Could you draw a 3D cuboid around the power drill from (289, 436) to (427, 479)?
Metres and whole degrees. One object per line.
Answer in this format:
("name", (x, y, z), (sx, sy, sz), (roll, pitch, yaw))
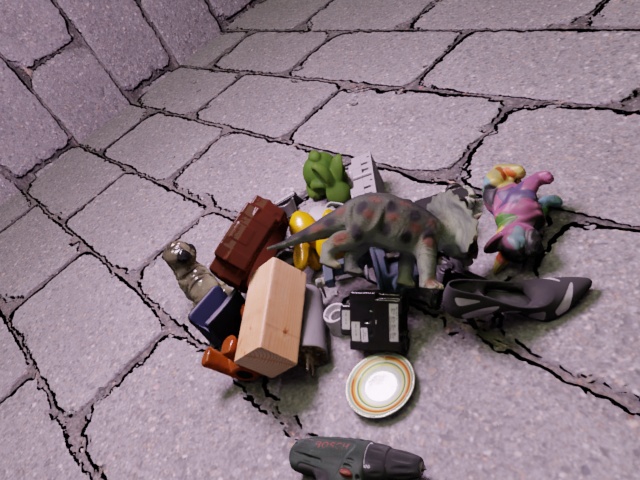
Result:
("power drill", (0.030, 0.402, 0.829), (0.232, 0.085, 0.207), (1, 52, 36))

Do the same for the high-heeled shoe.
("high-heeled shoe", (0.337, 0.081, 0.927), (0.249, 0.145, 0.086), (-25, 39, 10))

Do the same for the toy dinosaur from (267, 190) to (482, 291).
("toy dinosaur", (0.121, -0.019, 0.982), (0.405, 0.131, 0.192), (14, 80, -5))

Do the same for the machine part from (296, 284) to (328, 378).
("machine part", (-0.027, 0.175, 1.115), (0.079, 0.079, 0.243), (-20, 40, 14))

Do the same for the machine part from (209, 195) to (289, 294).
("machine part", (-0.153, 0.015, 1.211), (0.087, 0.201, 0.201), (30, 78, 5))

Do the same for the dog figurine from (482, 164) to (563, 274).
("dog figurine", (0.374, -0.041, 1.073), (0.192, 0.108, 0.219), (21, 64, 44))

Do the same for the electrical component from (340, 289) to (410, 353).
("electrical component", (0.103, 0.152, 1.026), (0.134, 0.058, 0.114), (1, 87, 27))

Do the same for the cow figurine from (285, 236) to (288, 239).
("cow figurine", (-0.159, 0.016, 1.372), (0.127, 0.085, 0.195), (0, 45, 41))

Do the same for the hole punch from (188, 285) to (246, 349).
("hole punch", (-0.211, 0.174, 1.200), (0.092, 0.115, 0.142), (-3, 43, 49))

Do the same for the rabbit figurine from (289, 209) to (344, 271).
("rabbit figurine", (-0.003, -0.004, 1.240), (0.173, 0.122, 0.162), (26, 106, 33))

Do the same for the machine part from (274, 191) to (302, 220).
("machine part", (-0.084, -0.084, 1.471), (0.084, 0.039, 0.139), (-22, 37, 3))

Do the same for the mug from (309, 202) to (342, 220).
("mug", (0.036, -0.044, 1.322), (0.107, 0.080, 0.109), (12, 52, 27))

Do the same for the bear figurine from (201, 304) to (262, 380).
("bear figurine", (-0.151, 0.190, 1.142), (0.120, 0.132, 0.196), (-30, 38, 41))

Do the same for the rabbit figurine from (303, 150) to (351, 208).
("rabbit figurine", (0.036, -0.156, 1.401), (0.121, 0.158, 0.170), (-27, 52, -11))

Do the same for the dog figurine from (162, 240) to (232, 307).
("dog figurine", (-0.290, 0.099, 1.280), (0.173, 0.190, 0.121), (21, 61, 43))

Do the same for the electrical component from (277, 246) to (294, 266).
("electrical component", (-0.082, 0.052, 1.313), (0.102, 0.045, 0.078), (-38, 40, -9))

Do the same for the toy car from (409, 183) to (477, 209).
("toy car", (0.255, -0.072, 1.223), (0.202, 0.056, 0.073), (-18, 34, 14))

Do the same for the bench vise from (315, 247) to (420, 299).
("bench vise", (0.106, 0.047, 1.132), (0.241, 0.128, 0.224), (-15, 47, 3))
